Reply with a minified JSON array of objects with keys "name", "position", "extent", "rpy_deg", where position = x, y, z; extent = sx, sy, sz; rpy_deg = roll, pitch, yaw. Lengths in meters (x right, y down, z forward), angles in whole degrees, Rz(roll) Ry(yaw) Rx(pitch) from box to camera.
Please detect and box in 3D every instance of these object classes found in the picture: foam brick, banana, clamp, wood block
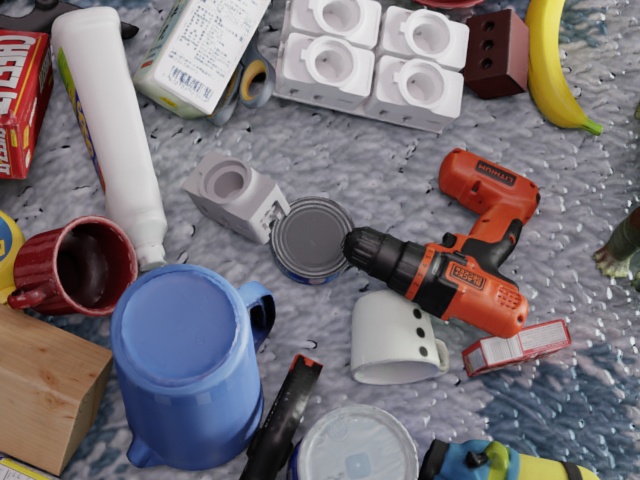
[{"name":"foam brick","position":[0.186,-0.195,1.125],"extent":[0.053,0.051,0.078],"rpy_deg":[-6,69,34]},{"name":"banana","position":[0.251,-0.201,1.154],"extent":[0.069,0.037,0.198],"rpy_deg":[-2,74,-24]},{"name":"clamp","position":[-0.045,0.191,0.959],"extent":[0.036,0.165,0.209],"rpy_deg":[27,63,-2]},{"name":"clamp","position":[-0.277,-0.263,1.106],"extent":[0.171,0.039,0.120],"rpy_deg":[-5,85,-3]},{"name":"wood block","position":[-0.303,0.116,0.962],"extent":[0.206,0.090,0.091],"rpy_deg":[22,117,1]}]

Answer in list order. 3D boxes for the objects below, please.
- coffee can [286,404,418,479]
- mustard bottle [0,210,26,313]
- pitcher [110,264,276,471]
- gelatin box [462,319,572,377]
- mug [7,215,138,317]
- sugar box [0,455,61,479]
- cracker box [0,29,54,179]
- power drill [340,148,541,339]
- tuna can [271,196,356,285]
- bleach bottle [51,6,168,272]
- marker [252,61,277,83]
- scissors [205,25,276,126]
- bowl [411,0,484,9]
[{"name":"coffee can","position":[0.025,0.207,0.957],"extent":[0.102,0.140,0.103],"rpy_deg":[2,74,-5]},{"name":"mustard bottle","position":[-0.337,0.003,1.024],"extent":[0.096,0.058,0.192],"rpy_deg":[-31,80,-16]},{"name":"pitcher","position":[-0.107,0.103,0.922],"extent":[0.145,0.243,0.149],"rpy_deg":[-1,67,-4]},{"name":"gelatin box","position":[0.190,0.106,1.038],"extent":[0.089,0.073,0.030],"rpy_deg":[-13,77,-10]},{"name":"mug","position":[-0.238,0.033,0.988],"extent":[0.117,0.082,0.093],"rpy_deg":[-39,111,-43]},{"name":"sugar box","position":[-0.263,0.225,0.949],"extent":[0.176,0.093,0.048],"rpy_deg":[21,74,2]},{"name":"cracker box","position":[-0.377,-0.139,1.019],"extent":[0.213,0.072,0.164],"rpy_deg":[3,42,-4]},{"name":"power drill","position":[0.128,-0.006,1.037],"extent":[0.184,0.057,0.187],"rpy_deg":[26,49,2]},{"name":"tuna can","position":[-0.007,0.001,1.069],"extent":[0.086,0.034,0.086],"rpy_deg":[1,74,-5]},{"name":"bleach bottle","position":[-0.198,-0.093,1.042],"extent":[0.068,0.103,0.251],"rpy_deg":[-15,77,-17]},{"name":"marker","position":[-0.021,-0.185,1.129],"extent":[0.121,0.020,0.020],"rpy_deg":[-11,75,-9]},{"name":"scissors","position":[-0.062,-0.207,1.108],"extent":[0.096,0.016,0.201],"rpy_deg":[7,68,44]},{"name":"bowl","position":[0.129,-0.312,1.161],"extent":[0.162,0.055,0.162],"rpy_deg":[1,74,-5]}]
